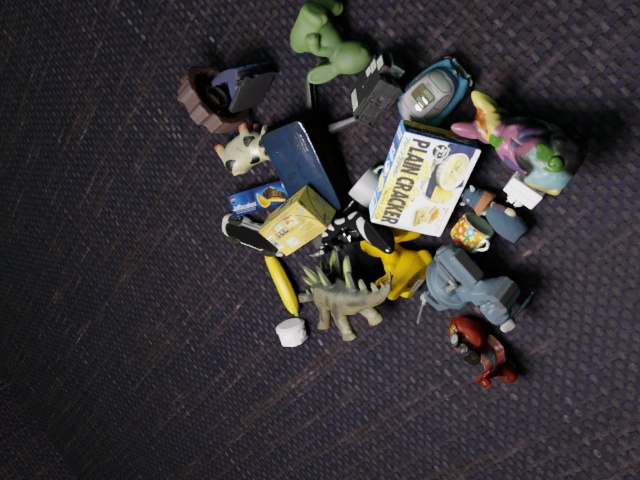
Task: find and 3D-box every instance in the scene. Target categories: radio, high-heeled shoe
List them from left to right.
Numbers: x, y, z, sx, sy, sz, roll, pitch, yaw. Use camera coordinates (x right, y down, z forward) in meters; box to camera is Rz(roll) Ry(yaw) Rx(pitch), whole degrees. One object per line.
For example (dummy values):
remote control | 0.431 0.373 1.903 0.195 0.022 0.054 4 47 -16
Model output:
radio | -0.032 -0.172 1.242 0.131 0.073 0.229 -9 118 35
high-heeled shoe | 0.074 0.002 1.195 0.145 0.086 0.249 -57 31 18

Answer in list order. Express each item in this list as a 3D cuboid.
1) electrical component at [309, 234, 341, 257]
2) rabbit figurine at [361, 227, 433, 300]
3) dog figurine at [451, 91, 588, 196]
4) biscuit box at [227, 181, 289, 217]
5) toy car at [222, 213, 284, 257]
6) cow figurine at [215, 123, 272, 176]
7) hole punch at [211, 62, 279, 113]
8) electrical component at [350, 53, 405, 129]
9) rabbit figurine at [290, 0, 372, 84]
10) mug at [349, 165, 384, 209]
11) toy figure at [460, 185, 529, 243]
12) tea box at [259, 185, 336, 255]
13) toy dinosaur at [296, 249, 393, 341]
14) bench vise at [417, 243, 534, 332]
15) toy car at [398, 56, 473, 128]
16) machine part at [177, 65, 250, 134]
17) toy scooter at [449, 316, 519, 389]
electrical component | -0.003 -0.006 1.335 0.078 0.045 0.102 -25 93 37
rabbit figurine | 0.161 0.029 1.209 0.173 0.122 0.162 46 124 33
dog figurine | 0.352 -0.183 0.976 0.219 0.191 0.108 29 116 6
biscuit box | -0.142 -0.111 1.376 0.203 0.059 0.062 -11 100 34
toy car | -0.175 -0.015 1.432 0.202 0.056 0.073 19 122 22
cow figurine | -0.161 -0.224 1.335 0.195 0.085 0.127 -28 85 33
hole punch | -0.181 -0.378 1.269 0.092 0.142 0.115 54 137 10
electrical component | 0.120 -0.315 1.105 0.058 0.115 0.134 20 133 -23
rabbit figurine | 0.022 -0.406 1.141 0.170 0.121 0.159 37 126 -1
mug | 0.137 -0.110 1.197 0.107 0.081 0.109 42 120 -1
toy figure | 0.350 -0.058 1.091 0.154 0.058 0.064 45 119 17
tea box | -0.055 -0.043 1.258 0.098 0.068 0.170 42 136 -16
toy dinosaur | 0.051 0.126 1.234 0.472 0.105 0.198 -7 115 60
bench vise | 0.302 0.113 1.144 0.223 0.129 0.240 38 152 -6
toy car | 0.218 -0.282 1.067 0.161 0.103 0.109 -40 85 37
machine part | -0.258 -0.340 1.304 0.056 0.179 0.179 -32 88 39
toy scooter | 0.343 0.249 1.155 0.184 0.135 0.075 44 126 13
